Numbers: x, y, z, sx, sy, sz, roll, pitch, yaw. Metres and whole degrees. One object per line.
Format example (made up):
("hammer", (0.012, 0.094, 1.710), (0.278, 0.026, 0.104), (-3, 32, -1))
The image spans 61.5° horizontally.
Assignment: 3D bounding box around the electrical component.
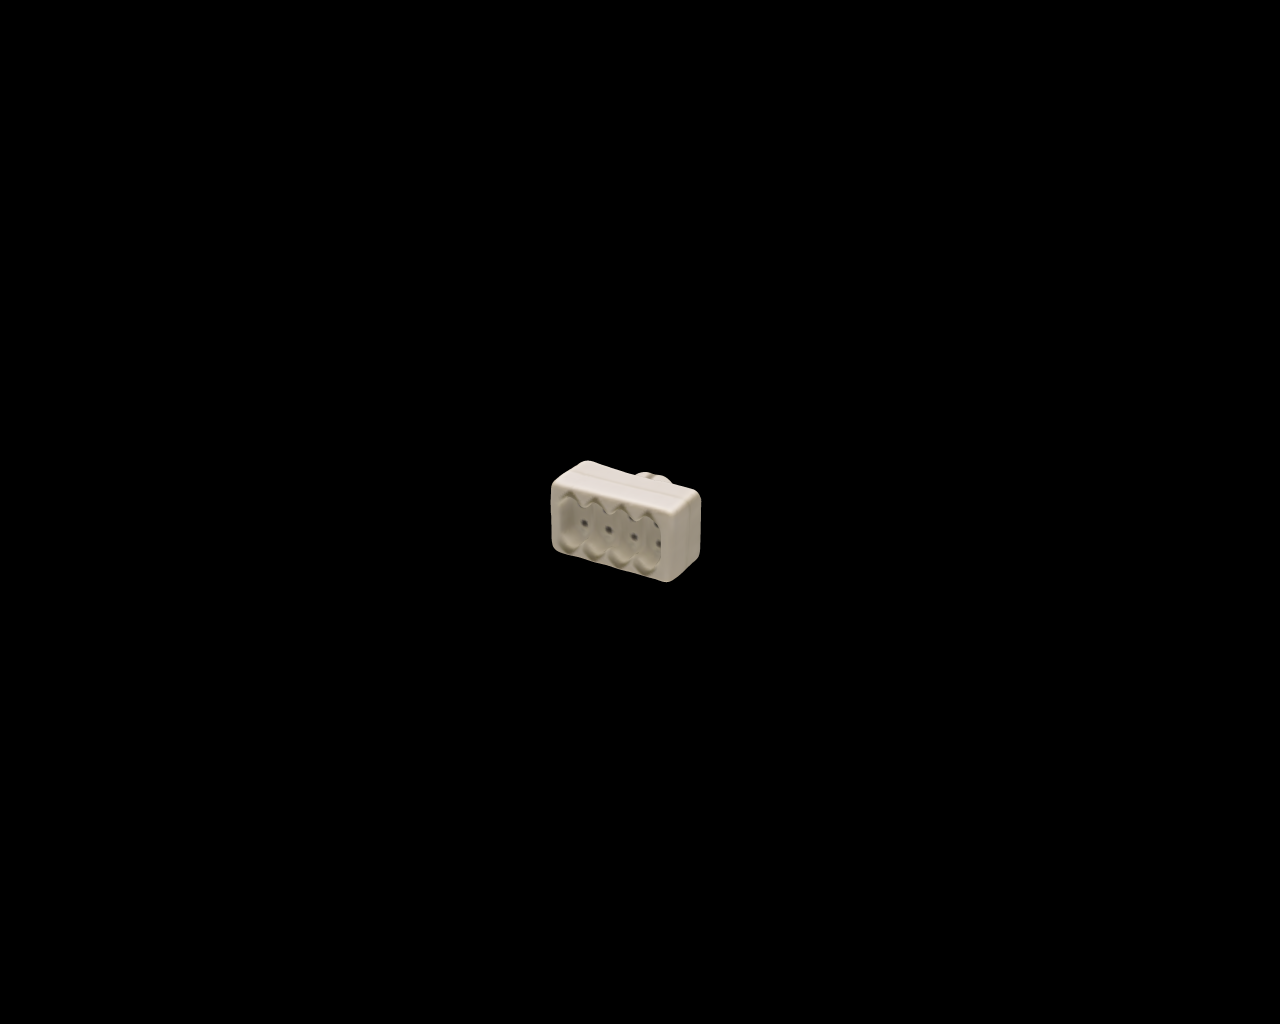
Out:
("electrical component", (0.001, -0.003, 0.650), (0.083, 0.047, 0.076), (16, 32, 27))
